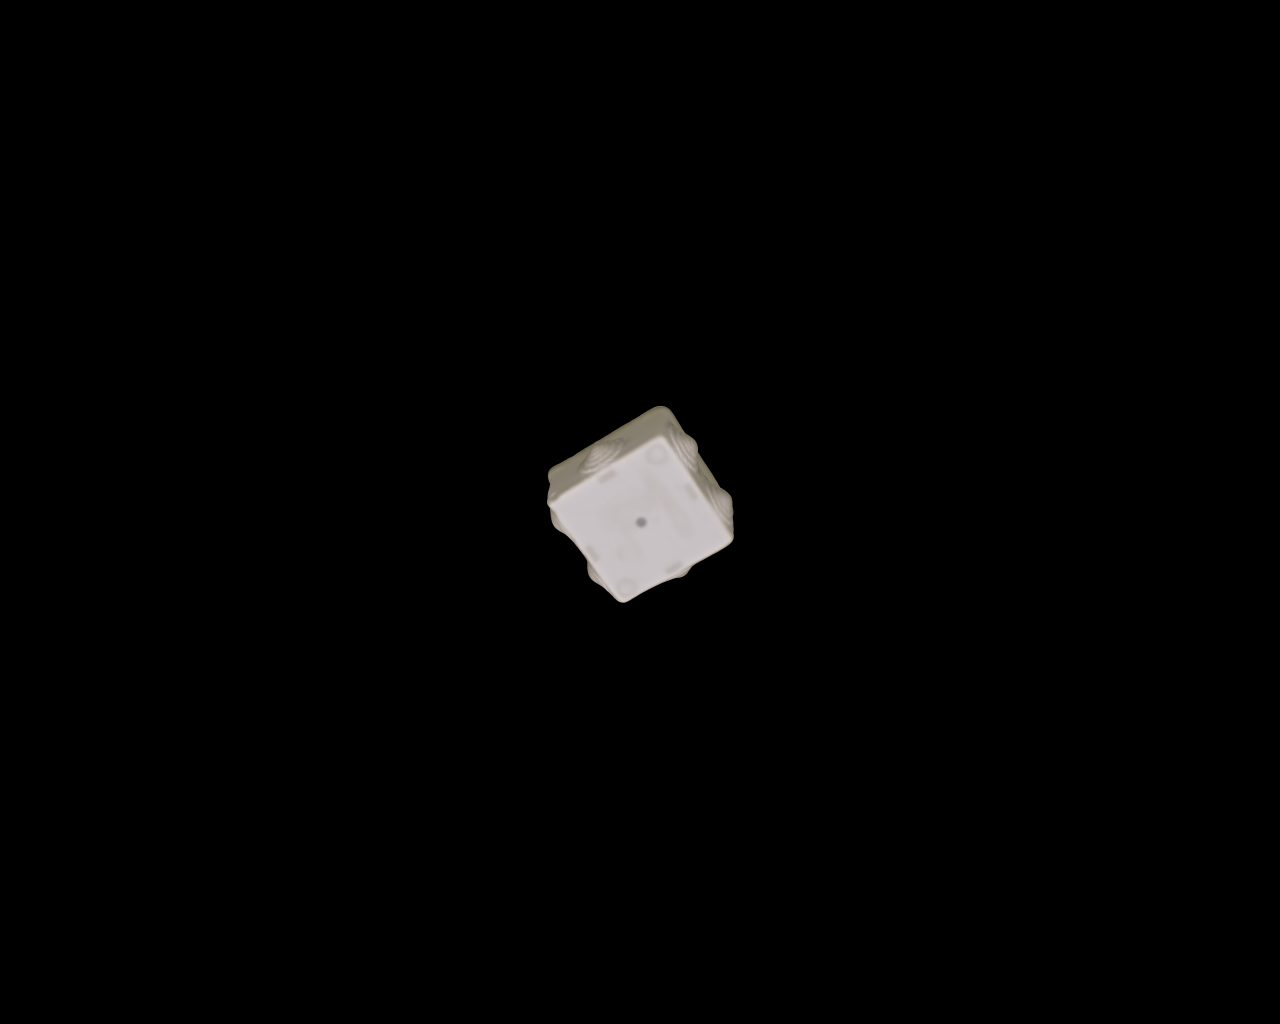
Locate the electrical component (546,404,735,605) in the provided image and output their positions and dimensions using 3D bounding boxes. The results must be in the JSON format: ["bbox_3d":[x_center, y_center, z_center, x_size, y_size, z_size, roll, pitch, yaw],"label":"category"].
[{"bbox_3d":[0.001,-0.003,0.650,0.099,0.099,0.048,-30,20,12],"label":"electrical component"}]
